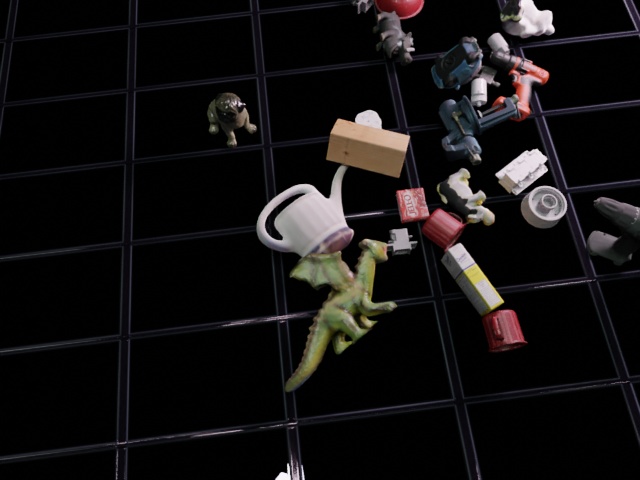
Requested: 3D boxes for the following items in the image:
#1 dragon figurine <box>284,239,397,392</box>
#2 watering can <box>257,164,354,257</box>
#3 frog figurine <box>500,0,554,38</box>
[{"bbox_3d":[0.022,0.146,1.236,0.413,0.121,0.244,-35,83,-14],"label":"dragon figurine"},{"bbox_3d":[0.004,-0.068,1.359,0.351,0.102,0.226,-35,72,-21],"label":"watering can"},{"bbox_3d":[0.643,-0.684,1.598,0.158,0.121,0.140,18,56,-30],"label":"frog figurine"}]
